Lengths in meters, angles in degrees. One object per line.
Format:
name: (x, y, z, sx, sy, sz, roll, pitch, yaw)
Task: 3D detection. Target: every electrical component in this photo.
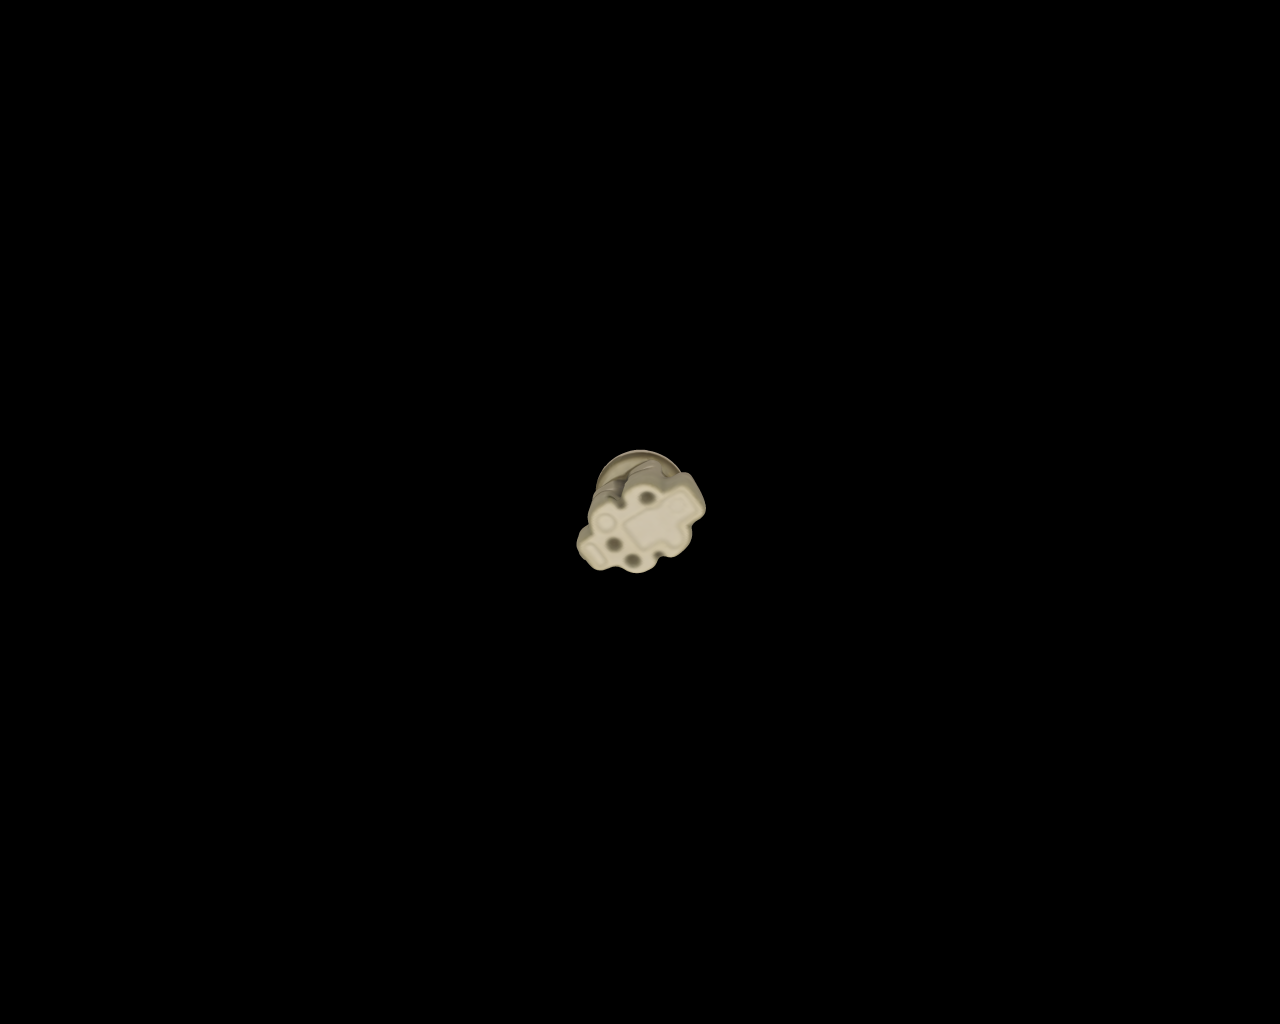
electrical component: (0.001, -0.003, 0.650, 0.078, 0.058, 0.057, -30, 23, 14)
